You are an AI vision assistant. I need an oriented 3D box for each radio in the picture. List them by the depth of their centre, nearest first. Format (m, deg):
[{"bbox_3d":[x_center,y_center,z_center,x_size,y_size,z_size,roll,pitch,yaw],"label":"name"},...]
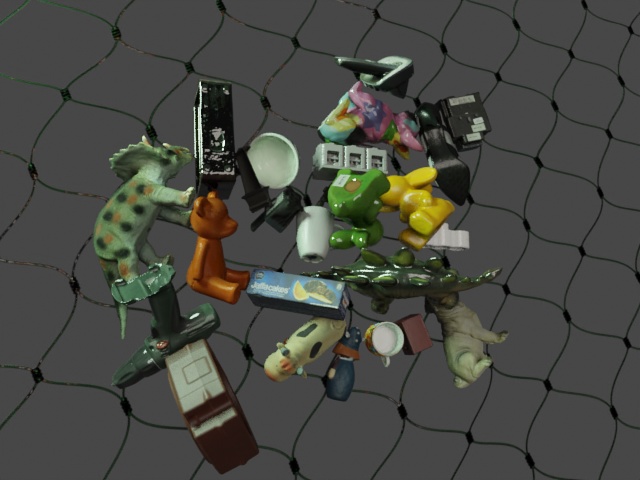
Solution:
[{"bbox_3d":[-0.220,-0.207,1.113,0.073,0.131,0.229,-2,79,-17],"label":"radio"}]

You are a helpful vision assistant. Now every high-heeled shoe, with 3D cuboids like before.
[{"bbox_3d":[0.288,-0.207,1.294,0.086,0.145,0.248,-20,116,2],"label":"high-heeled shoe"}]

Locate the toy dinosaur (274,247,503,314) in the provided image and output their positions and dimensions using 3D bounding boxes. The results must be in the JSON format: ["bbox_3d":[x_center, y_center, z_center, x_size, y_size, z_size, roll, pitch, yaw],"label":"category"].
[{"bbox_3d":[0.132,0.078,1.114,0.472,0.198,0.105,-6,66,17],"label":"toy dinosaur"}]

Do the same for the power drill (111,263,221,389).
[{"bbox_3d":[-0.309,0.158,0.995,0.232,0.086,0.207,-27,124,-18],"label":"power drill"}]

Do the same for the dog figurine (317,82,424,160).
[{"bbox_3d":[0.126,-0.245,1.228,0.219,0.108,0.191,37,71,-8],"label":"dog figurine"}]

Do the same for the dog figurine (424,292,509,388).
[{"bbox_3d":[0.290,0.208,1.191,0.191,0.121,0.172,34,69,9],"label":"dog figurine"}]

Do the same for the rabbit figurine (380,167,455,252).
[{"bbox_3d":[0.201,-0.088,1.172,0.173,0.121,0.162,35,71,16],"label":"rabbit figurine"}]

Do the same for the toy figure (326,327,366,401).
[{"bbox_3d":[0.051,0.257,1.127,0.058,0.064,0.154,5,68,25],"label":"toy figure"}]

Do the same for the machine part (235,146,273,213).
[{"bbox_3d":[-0.146,-0.128,1.135,0.039,0.084,0.138,-21,94,-40],"label":"machine part"}]

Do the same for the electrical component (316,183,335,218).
[{"bbox_3d":[0.035,-0.098,1.215,0.063,0.021,0.094,37,73,-5],"label":"electrical component"}]

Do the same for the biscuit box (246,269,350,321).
[{"bbox_3d":[-0.045,0.109,1.079,0.203,0.062,0.059,7,60,18],"label":"biscuit box"}]

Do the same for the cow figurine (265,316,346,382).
[{"bbox_3d":[-0.027,0.213,1.080,0.195,0.127,0.085,-36,87,-21],"label":"cow figurine"}]

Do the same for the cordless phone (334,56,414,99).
[{"bbox_3d":[0.108,-0.389,1.228,0.184,0.147,0.088,7,112,-19],"label":"cordless phone"}]

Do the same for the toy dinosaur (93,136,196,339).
[{"bbox_3d":[-0.367,-0.028,1.051,0.192,0.131,0.404,25,78,5],"label":"toy dinosaur"}]

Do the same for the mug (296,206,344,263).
[{"bbox_3d":[-0.002,-0.003,1.144,0.109,0.081,0.107,16,60,-20],"label":"mug"}]

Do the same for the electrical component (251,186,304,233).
[{"bbox_3d":[-0.091,-0.052,1.139,0.047,0.075,0.119,39,105,-22],"label":"electrical component"}]

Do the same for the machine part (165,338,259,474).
[{"bbox_3d":[-0.195,0.295,0.963,0.087,0.201,0.201,-28,42,-12],"label":"machine part"}]

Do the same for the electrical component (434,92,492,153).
[{"bbox_3d":[0.351,-0.286,1.319,0.115,0.058,0.134,-12,82,-15],"label":"electrical component"}]

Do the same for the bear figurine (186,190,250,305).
[{"bbox_3d":[-0.196,0.009,1.059,0.132,0.120,0.195,14,103,3],"label":"bear figurine"}]

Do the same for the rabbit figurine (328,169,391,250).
[{"bbox_3d":[0.092,-0.044,1.129,0.170,0.121,0.159,62,41,-38],"label":"rabbit figurine"}]
